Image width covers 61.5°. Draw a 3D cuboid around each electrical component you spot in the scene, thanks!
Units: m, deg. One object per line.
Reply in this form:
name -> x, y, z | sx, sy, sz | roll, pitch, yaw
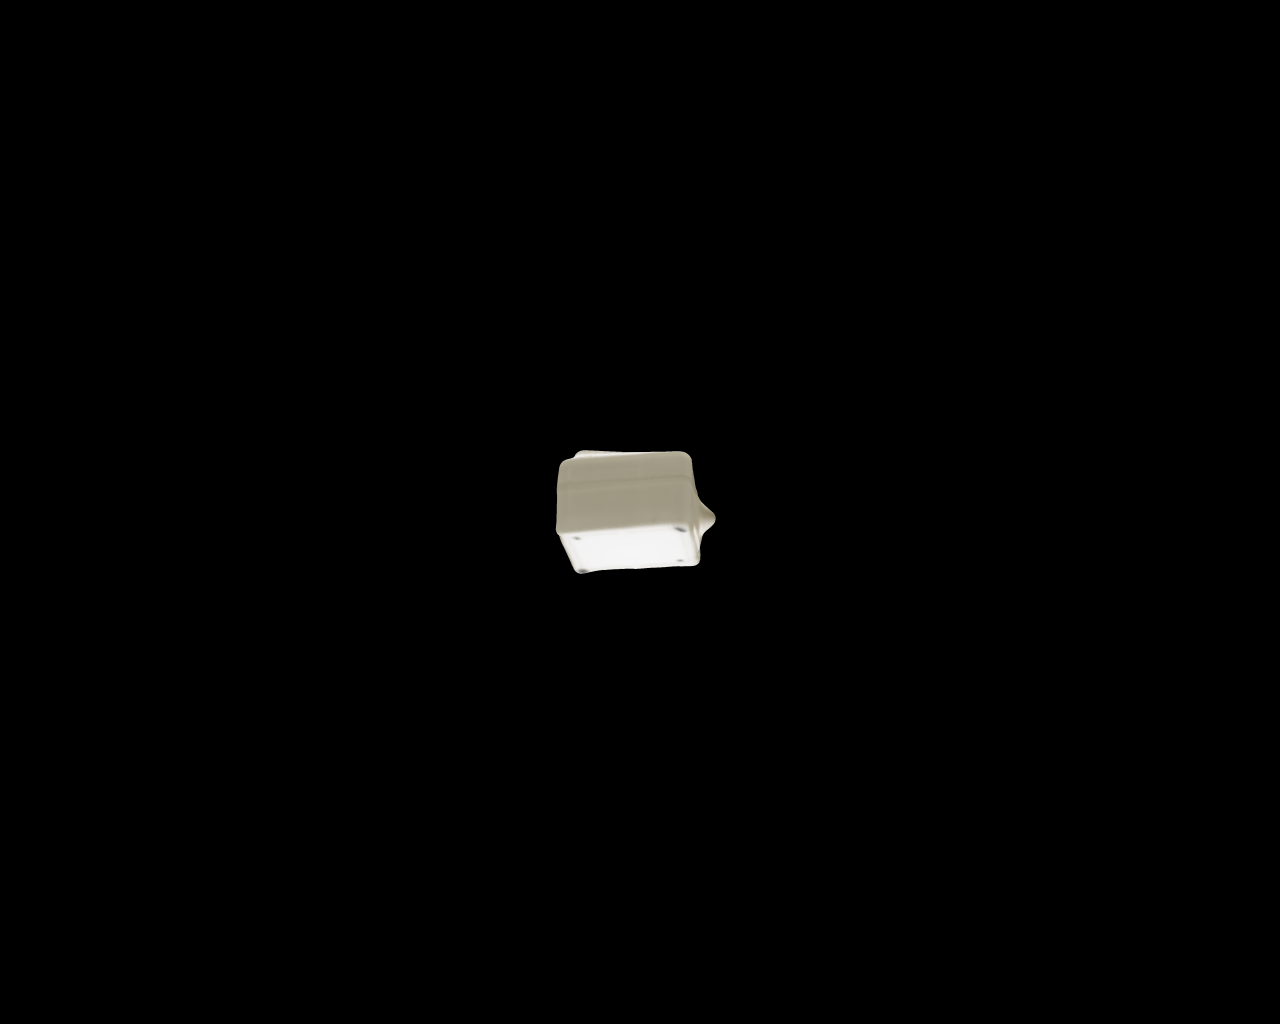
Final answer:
electrical component -> 0.001, -0.003, 0.650 | 0.096, 0.061, 0.061 | -4, -28, 7
